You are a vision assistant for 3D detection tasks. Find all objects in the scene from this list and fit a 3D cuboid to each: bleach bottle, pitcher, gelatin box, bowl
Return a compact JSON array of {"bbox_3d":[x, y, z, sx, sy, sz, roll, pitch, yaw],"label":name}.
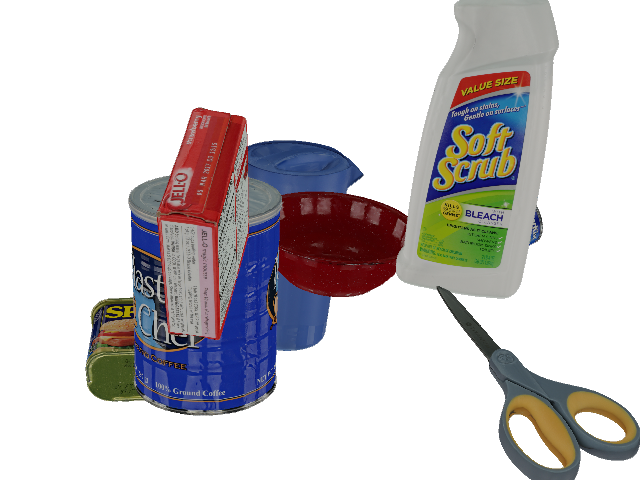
[{"bbox_3d":[0.117,-0.085,0.793,0.103,0.251,0.068,9,25,14],"label":"bleach bottle"},{"bbox_3d":[-0.049,0.007,1.298,0.149,0.243,0.144,18,25,28],"label":"pitcher"},{"bbox_3d":[-0.056,-0.007,0.519,0.030,0.073,0.089,7,-42,4],"label":"gelatin box"},{"bbox_3d":[0.013,0.009,1.013,0.162,0.055,0.162,5,24,-3],"label":"bowl"}]

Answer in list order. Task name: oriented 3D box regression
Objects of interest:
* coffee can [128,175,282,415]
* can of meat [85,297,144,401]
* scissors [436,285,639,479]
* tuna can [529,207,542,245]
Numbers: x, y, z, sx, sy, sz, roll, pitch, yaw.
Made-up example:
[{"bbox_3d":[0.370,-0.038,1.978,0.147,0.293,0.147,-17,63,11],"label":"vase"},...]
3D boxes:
[{"bbox_3d":[-0.079,0.035,0.739,0.103,0.140,0.103,2,21,-1],"label":"coffee can"},{"bbox_3d":[-0.151,0.094,0.928,0.102,0.057,0.084,-2,28,-4],"label":"can of meat"},{"bbox_3d":[0.143,0.087,0.708,0.096,0.016,0.202,-1,32,-7],"label":"scissors"},{"bbox_3d":[0.212,-0.027,1.221,0.033,0.086,0.086,-30,12,-22],"label":"tuna can"}]
